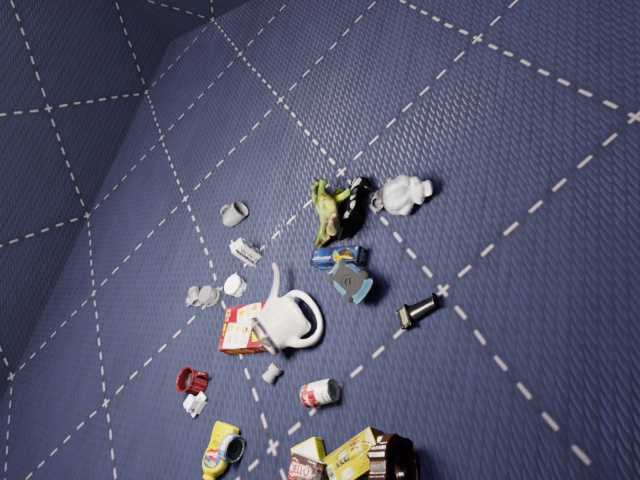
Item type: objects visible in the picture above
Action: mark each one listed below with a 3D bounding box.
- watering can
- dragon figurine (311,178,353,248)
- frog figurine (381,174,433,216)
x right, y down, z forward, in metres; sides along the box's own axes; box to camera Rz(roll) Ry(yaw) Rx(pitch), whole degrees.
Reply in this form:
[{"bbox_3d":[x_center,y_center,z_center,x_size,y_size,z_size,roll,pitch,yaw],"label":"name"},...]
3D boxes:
[{"bbox_3d":[-0.138,0.242,1.750,0.226,0.101,0.353,-33,54,-13],"label":"watering can"},{"bbox_3d":[0.006,-0.094,1.870,0.411,0.122,0.243,-168,94,-75],"label":"dragon figurine"},{"bbox_3d":[0.284,-0.146,1.682,0.159,0.123,0.136,7,101,34],"label":"frog figurine"}]
